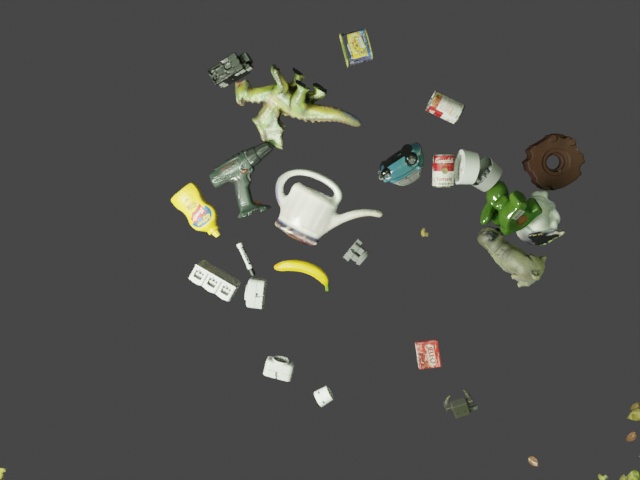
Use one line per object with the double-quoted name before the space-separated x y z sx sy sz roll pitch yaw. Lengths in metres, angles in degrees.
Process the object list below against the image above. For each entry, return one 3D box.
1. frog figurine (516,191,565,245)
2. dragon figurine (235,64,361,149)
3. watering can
"frog figurine" 0.678 -0.069 1.614 0.137 0.120 0.163 -13 60 13
"dragon figurine" -0.096 -0.400 1.636 0.410 0.124 0.239 37 114 1
"watering can" 0.005 -0.082 1.638 0.348 0.104 0.223 27 98 1
